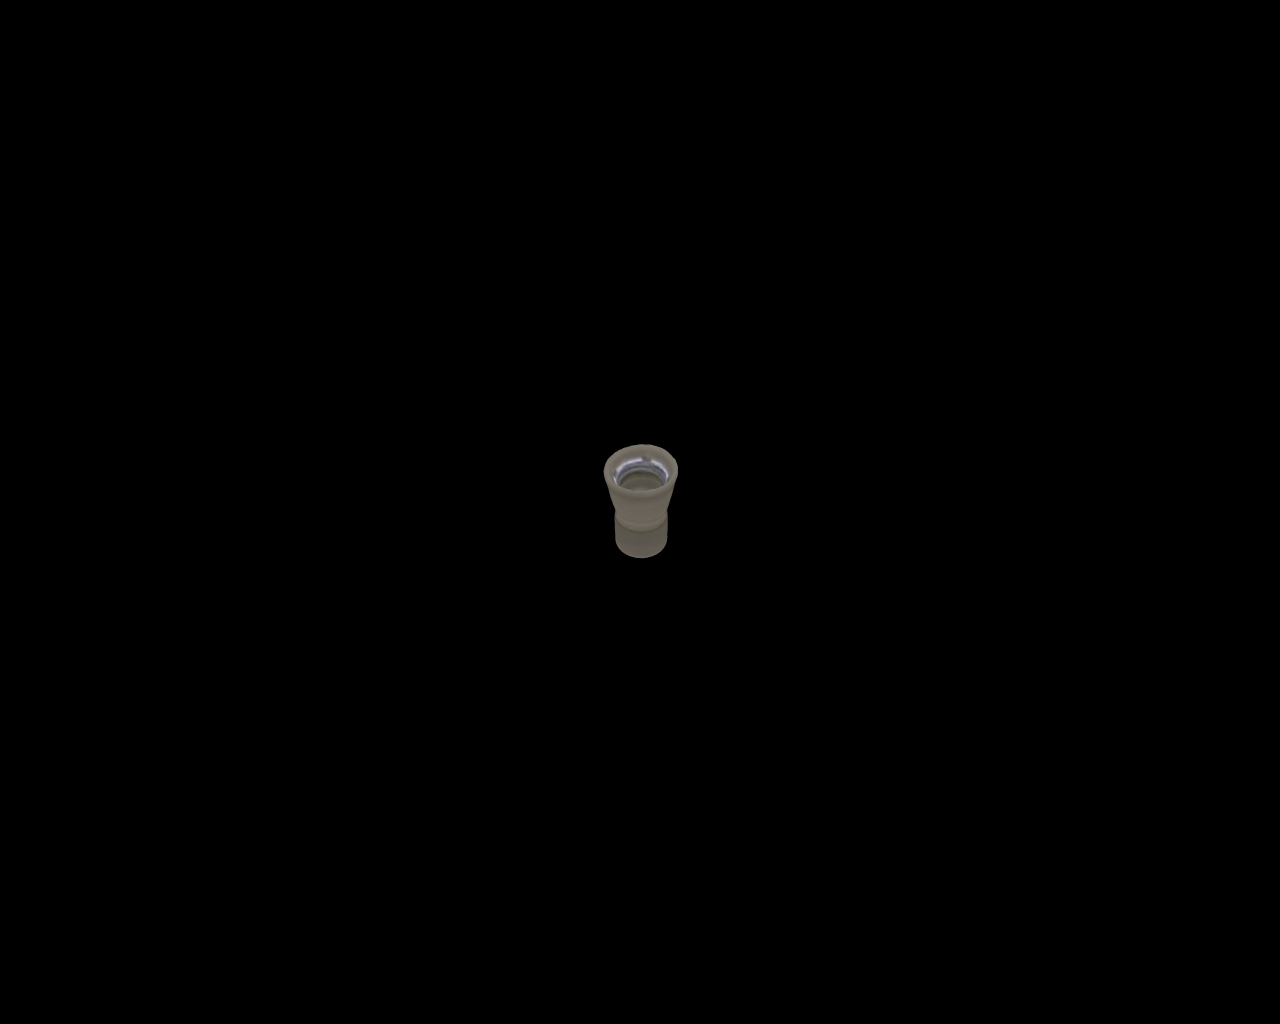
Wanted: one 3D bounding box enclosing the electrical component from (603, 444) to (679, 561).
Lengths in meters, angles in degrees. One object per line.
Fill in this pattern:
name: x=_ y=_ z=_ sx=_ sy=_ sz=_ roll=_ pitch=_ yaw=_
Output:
electrical component: x=0.001 y=-0.003 z=0.650 sx=0.044 sy=0.065 sz=0.044 roll=0 pitch=43 yaw=0
